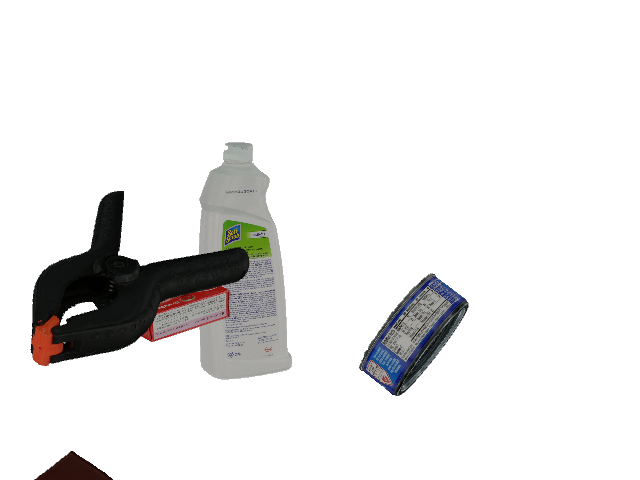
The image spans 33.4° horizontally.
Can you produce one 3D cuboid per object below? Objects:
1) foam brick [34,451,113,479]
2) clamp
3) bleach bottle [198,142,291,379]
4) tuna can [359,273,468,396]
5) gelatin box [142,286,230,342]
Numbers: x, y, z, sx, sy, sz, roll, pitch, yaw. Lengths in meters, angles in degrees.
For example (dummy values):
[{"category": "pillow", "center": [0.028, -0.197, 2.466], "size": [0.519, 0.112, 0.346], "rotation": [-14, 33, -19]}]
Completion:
[{"category": "foam brick", "center": [-0.095, 0.139, 0.452], "size": [0.078, 0.051, 0.052], "rotation": [25, 45, 32]}, {"category": "clamp", "center": [-0.141, 0.021, 0.715], "size": [0.120, 0.039, 0.171], "rotation": [25, 34, 25]}, {"category": "bleach bottle", "center": [-0.081, 0.020, 1.157], "size": [0.102, 0.251, 0.068], "rotation": [-6, 14, -28]}, {"category": "tuna can", "center": [0.067, 0.067, 0.750], "size": [0.034, 0.086, 0.086], "rotation": [37, 11, 14]}, {"category": "gelatin box", "center": [-0.137, 0.056, 0.960], "size": [0.089, 0.030, 0.073], "rotation": [-17, 27, -39]}]
